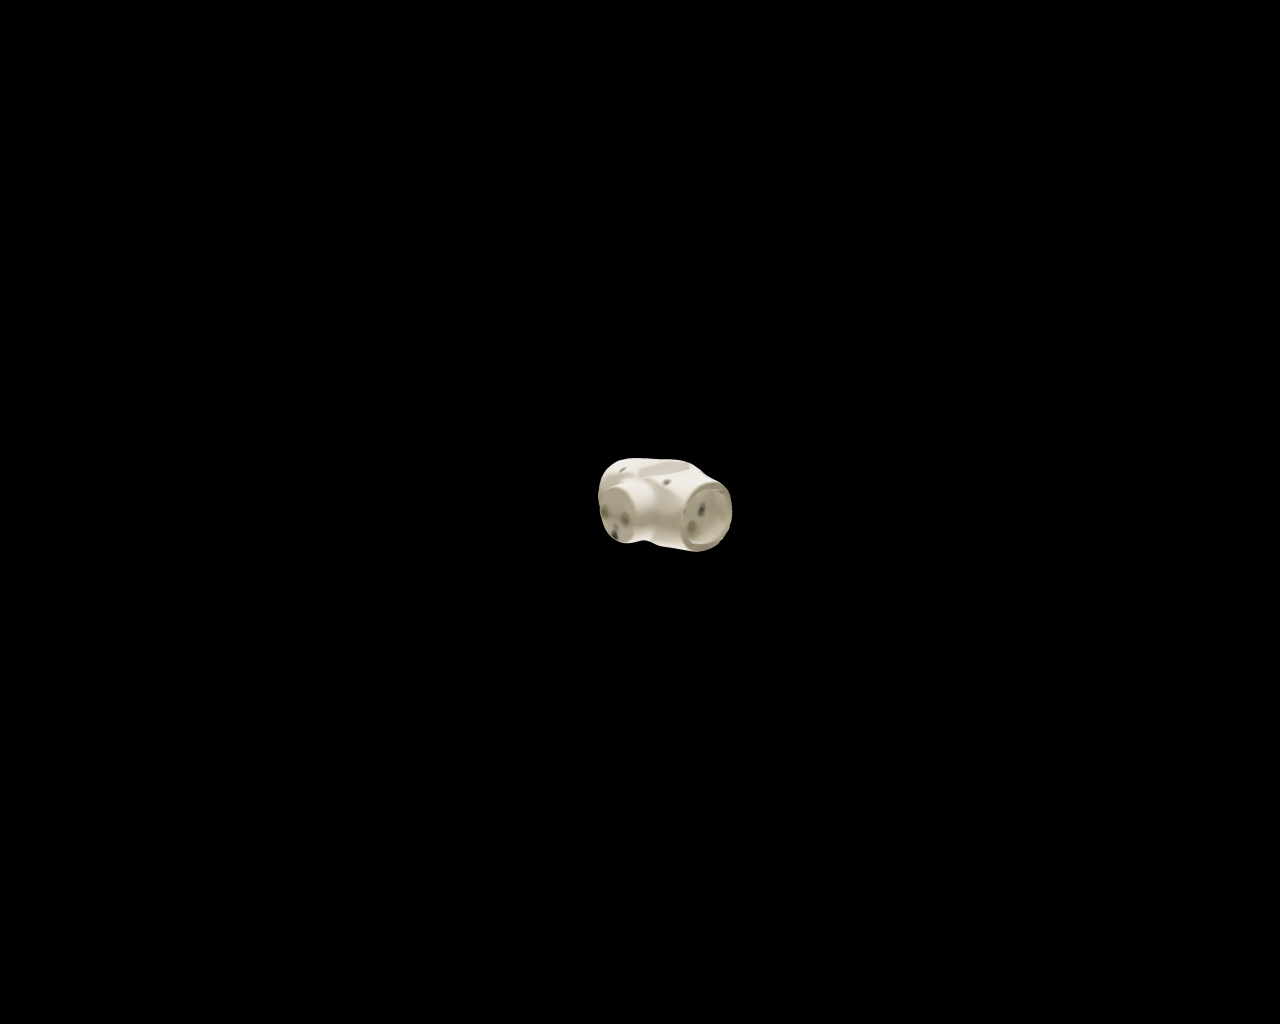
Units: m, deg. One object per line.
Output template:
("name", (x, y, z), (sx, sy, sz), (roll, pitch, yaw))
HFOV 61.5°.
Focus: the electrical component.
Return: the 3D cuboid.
("electrical component", (0.001, -0.003, 0.650), (0.079, 0.043, 0.077), (-14, 22, -38))
